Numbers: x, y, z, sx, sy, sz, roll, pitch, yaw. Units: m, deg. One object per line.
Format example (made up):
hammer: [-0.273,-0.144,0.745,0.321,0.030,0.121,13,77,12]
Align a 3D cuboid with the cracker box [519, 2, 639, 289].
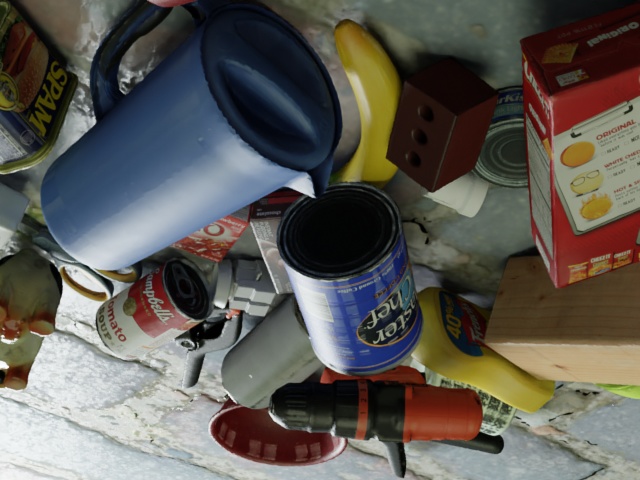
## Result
cracker box: [0.234,-0.073,0.773,0.164,0.072,0.213,-18,140,0]

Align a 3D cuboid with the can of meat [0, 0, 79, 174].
can of meat: [-0.237,-0.116,0.802,0.058,0.102,0.084,-11,137,24]

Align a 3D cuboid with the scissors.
scissors: [-0.247,-0.001,1.028,0.096,0.016,0.201,-11,140,21]

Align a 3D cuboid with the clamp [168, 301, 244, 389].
clamp: [-0.133,0.104,1.129,0.172,0.039,0.120,-22,134,34]

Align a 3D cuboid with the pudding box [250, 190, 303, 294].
pudding box: [-0.007,0.001,0.970,0.090,0.039,0.113,-3,143,12]

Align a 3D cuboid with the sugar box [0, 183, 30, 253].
sugar box: [-0.344,-0.006,0.997,0.093,0.048,0.177,28,146,-17]

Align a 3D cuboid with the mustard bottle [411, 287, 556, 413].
mustard bottle: [0.134,0.094,1.022,0.191,0.096,0.058,24,127,-20]

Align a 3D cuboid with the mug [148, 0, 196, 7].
mug: [-0.071,-0.197,0.689,0.082,0.093,0.117,-9,177,28]

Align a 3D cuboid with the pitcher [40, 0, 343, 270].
pitcher: [-0.115,-0.076,0.820,0.144,0.149,0.243,21,144,-39]

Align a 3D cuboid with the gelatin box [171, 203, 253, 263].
gelatin box: [-0.116,-0.020,0.967,0.089,0.030,0.073,21,141,-18]

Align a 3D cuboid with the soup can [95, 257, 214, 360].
soup can: [-0.163,0.069,1.052,0.102,0.068,0.068,-30,130,29]

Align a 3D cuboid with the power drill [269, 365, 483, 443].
power drill: [0.043,0.150,0.984,0.184,0.057,0.188,5,179,-4]

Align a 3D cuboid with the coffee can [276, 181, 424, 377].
coffee can: [0.028,0.035,0.896,0.103,0.102,0.140,-3,140,13]

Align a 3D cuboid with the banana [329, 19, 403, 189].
banana: [0.037,-0.091,0.841,0.069,0.037,0.198,6,144,-1]

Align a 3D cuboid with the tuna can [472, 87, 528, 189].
tuna can: [0.157,-0.079,0.840,0.086,0.033,0.086,5,144,3]

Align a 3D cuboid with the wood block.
wood block: [0.254,0.068,0.917,0.090,0.090,0.207,33,157,-32]

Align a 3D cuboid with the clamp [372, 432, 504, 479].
clamp: [0.087,0.221,1.250,0.209,0.036,0.165,31,138,-25]

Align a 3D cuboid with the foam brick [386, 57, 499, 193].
foam brick: [0.091,-0.086,0.801,0.053,0.051,0.078,41,141,28]

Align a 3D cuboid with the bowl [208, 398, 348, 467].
bowl: [-0.046,0.204,1.233,0.162,0.055,0.162,5,143,3]
